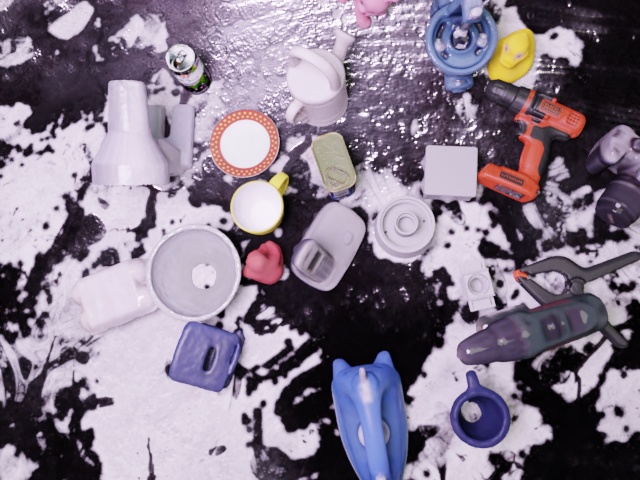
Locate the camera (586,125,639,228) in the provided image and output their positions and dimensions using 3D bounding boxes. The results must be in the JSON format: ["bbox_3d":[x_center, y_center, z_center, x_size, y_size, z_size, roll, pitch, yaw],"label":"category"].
[{"bbox_3d":[0.513,-0.100,0.954,0.143,0.101,0.137,37,86,9],"label":"camera"}]

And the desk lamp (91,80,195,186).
[{"bbox_3d":[-0.298,-0.167,0.970,0.118,0.213,0.203,0,81,5],"label":"desk lamp"}]

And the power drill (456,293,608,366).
[{"bbox_3d":[0.307,0.142,0.880,0.229,0.208,0.075,-19,80,2],"label":"power drill"}]

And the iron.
[{"bbox_3d":[0.087,0.313,0.905,0.118,0.141,0.258,-11,81,3],"label":"iron"}]

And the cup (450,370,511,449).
[{"bbox_3d":[0.248,0.267,0.923,0.091,0.095,0.118,-11,81,3],"label":"cup"}]

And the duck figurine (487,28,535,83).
[{"bbox_3d":[0.344,-0.335,1.010,0.077,0.086,0.104,34,86,9],"label":"duck figurine"}]

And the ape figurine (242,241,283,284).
[{"bbox_3d":[-0.101,0.040,0.985,0.078,0.092,0.076,-28,80,0],"label":"ape figurine"}]

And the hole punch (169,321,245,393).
[{"bbox_3d":[-0.189,0.196,0.970,0.101,0.091,0.109,17,83,7],"label":"hole punch"}]

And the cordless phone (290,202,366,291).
[{"bbox_3d":[0.009,0.003,0.935,0.094,0.185,0.148,26,84,8],"label":"cordless phone"}]

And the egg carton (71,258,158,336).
[{"bbox_3d":[-0.357,0.097,1.008,0.150,0.069,0.107,-23,80,1],"label":"egg carton"}]

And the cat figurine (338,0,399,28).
[{"bbox_3d":[0.082,-0.448,1.030,0.067,0.118,0.127,-39,80,-2],"label":"cat figurine"}]

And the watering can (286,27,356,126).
[{"bbox_3d":[-0.004,-0.280,0.973,0.101,0.194,0.173,13,83,7],"label":"watering can"}]

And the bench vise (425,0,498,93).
[{"bbox_3d":[0.223,-0.377,0.957,0.121,0.220,0.207,-23,80,1],"label":"bench vise"}]

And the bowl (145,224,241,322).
[{"bbox_3d":[-0.212,0.059,1.000,0.167,0.075,0.167,-1,82,4],"label":"bowl"}]
